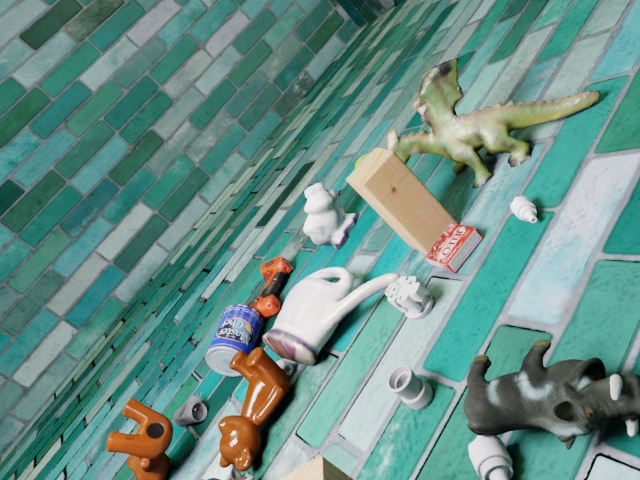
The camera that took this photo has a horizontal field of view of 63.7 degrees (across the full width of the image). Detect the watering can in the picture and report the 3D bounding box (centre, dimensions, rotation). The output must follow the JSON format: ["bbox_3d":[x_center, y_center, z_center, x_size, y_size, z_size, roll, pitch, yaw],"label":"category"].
[{"bbox_3d":[0.006,0.145,1.038,0.346,0.103,0.228,-9,43,57],"label":"watering can"}]

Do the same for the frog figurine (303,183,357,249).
[{"bbox_3d":[0.004,-0.067,1.333,0.138,0.158,0.123,-51,21,-12],"label":"frog figurine"}]

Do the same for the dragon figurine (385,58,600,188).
[{"bbox_3d":[0.300,-0.249,1.027,0.405,0.241,0.125,-35,19,31],"label":"dragon figurine"}]
